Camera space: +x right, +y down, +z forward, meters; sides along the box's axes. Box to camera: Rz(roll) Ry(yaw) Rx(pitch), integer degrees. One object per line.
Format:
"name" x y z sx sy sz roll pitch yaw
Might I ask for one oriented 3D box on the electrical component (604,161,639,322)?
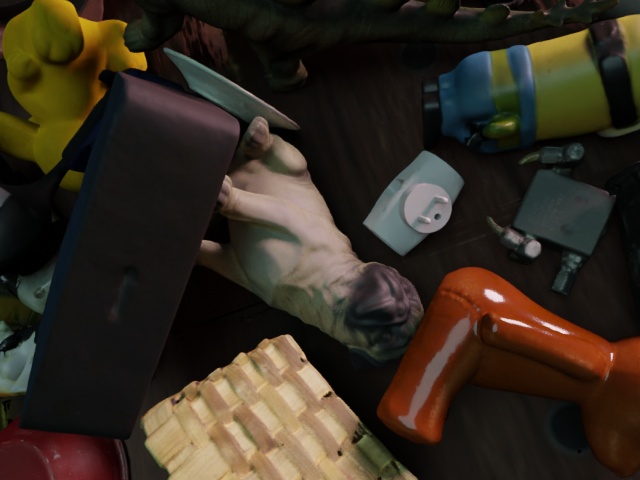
"electrical component" 0.265 0.007 0.348 0.115 0.058 0.134 -7 77 2

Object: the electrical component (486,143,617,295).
"electrical component" 0.175 -0.020 0.404 0.078 0.045 0.102 31 89 23

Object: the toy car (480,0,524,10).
"toy car" 0.091 -0.246 0.458 0.202 0.089 0.053 29 88 20

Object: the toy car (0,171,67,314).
"toy car" -0.286 -0.004 0.523 0.073 0.056 0.202 -42 51 -16

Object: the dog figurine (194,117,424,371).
"dog figurine" -0.003 0.002 0.446 0.190 0.121 0.172 29 48 -11

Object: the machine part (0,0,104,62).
"machine part" -0.323 -0.282 0.522 0.201 0.200 0.087 -18 60 -34

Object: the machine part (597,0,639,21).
"machine part" 0.292 -0.157 0.380 0.243 0.079 0.079 40 92 21

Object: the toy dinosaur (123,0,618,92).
"toy dinosaur" -0.030 -0.197 0.426 0.472 0.198 0.105 6 88 -2

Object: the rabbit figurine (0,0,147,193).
"rabbit figurine" -0.261 -0.127 0.535 0.162 0.122 0.173 -12 94 18

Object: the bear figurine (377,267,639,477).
"bear figurine" 0.156 0.100 0.349 0.196 0.120 0.132 26 90 16

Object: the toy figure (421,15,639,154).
"toy figure" 0.166 -0.111 0.403 0.180 0.089 0.082 -4 85 15

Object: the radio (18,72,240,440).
"radio" -0.136 0.005 0.371 0.229 0.073 0.131 -66 27 13

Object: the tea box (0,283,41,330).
"tea box" -0.353 0.112 0.517 0.068 0.098 0.169 31 90 22

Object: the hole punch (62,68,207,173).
"hole punch" -0.142 -0.076 0.476 0.115 0.142 0.092 -49 67 17

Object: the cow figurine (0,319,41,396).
"cow figurine" -0.243 0.097 0.499 0.167 0.068 0.098 -9 70 12

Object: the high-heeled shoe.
"high-heeled shoe" -0.330 -0.040 0.469 0.249 0.086 0.145 11 52 17
